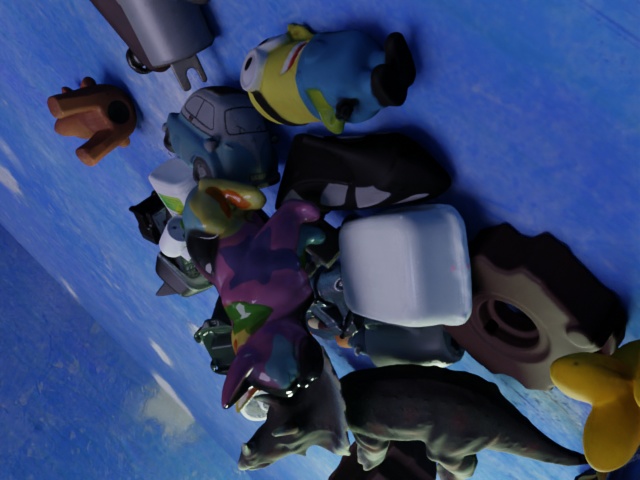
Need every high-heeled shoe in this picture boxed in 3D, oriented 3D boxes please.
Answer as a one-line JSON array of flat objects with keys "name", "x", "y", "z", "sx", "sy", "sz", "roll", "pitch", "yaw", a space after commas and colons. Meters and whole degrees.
[{"name": "high-heeled shoe", "x": 0.034, "y": -0.060, "z": 0.582, "sx": 0.145, "sy": 0.086, "sz": 0.249, "roll": 17, "pitch": 171, "yaw": -8}]

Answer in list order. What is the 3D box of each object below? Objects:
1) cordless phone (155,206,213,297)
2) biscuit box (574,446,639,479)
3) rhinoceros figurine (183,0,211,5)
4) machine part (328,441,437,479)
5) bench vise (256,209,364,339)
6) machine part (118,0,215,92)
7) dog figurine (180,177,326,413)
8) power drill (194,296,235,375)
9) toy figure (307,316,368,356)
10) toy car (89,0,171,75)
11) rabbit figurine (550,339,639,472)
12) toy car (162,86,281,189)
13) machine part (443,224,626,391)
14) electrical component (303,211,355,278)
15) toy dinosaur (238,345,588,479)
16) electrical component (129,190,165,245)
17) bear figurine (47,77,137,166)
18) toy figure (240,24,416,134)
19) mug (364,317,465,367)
[{"name": "cordless phone", "x": -0.245, "y": 0.005, "z": 0.984, "sx": 0.089, "sy": 0.146, "sz": 0.184, "roll": -4, "pitch": 95, "yaw": 14}, {"name": "biscuit box", "x": 0.333, "y": 0.271, "z": 0.571, "sx": 0.059, "sy": 0.063, "sz": 0.202, "roll": 37, "pitch": 148, "yaw": 18}, {"name": "rhinoceros figurine", "x": -0.104, "y": -0.281, "z": 0.423, "sx": 0.073, "sy": 0.112, "sz": 0.190, "roll": 43, "pitch": 158, "yaw": 12}, {"name": "machine part", "x": 0.090, "y": 0.370, "z": 0.831, "sx": 0.087, "sy": 0.201, "sz": 0.201, "roll": 38, "pitch": 105, "yaw": 3}, {"name": "bench vise", "x": -0.043, "y": 0.032, "z": 0.716, "sx": 0.240, "sy": 0.129, "sz": 0.224, "roll": 52, "pitch": 148, "yaw": -17}, {"name": "machine part", "x": -0.180, "y": -0.275, "z": 0.561, "sx": 0.079, "sy": 0.079, "sz": 0.242, "roll": 13, "pitch": 135, "yaw": 45}, {"name": "dog figurine", "x": -0.077, "y": 0.059, "z": 0.550, "sx": 0.192, "sy": 0.219, "sz": 0.108, "roll": 14, "pitch": 159, "yaw": 5}, {"name": "power drill", "x": -0.123, "y": 0.107, "z": 0.849, "sx": 0.086, "sy": 0.207, "sz": 0.231, "roll": -6, "pitch": 128, "yaw": 14}, {"name": "toy figure", "x": 0.032, "y": 0.129, "z": 0.786, "sx": 0.155, "sy": 0.064, "sz": 0.057, "roll": 15, "pitch": 126, "yaw": 44}, {"name": "toy car", "x": -0.247, "y": -0.293, "z": 0.646, "sx": 0.202, "sy": 0.053, "sz": 0.089, "roll": 51, "pitch": 146, "yaw": -15}, {"name": "rabbit figurine", "x": 0.262, "y": 0.110, "z": 0.390, "sx": 0.173, "sy": 0.162, "sz": 0.122, "roll": 57, "pitch": -169, "yaw": -77}, {"name": "toy car", "x": -0.114, "y": -0.130, "z": 0.641, "sx": 0.162, "sy": 0.109, "sz": 0.102, "roll": 42, "pitch": 127, "yaw": 32}, {"name": "machine part", "x": 0.190, "y": 0.070, "z": 0.520, "sx": 0.180, "sy": 0.056, "sz": 0.179, "roll": 34, "pitch": 148, "yaw": 24}, {"name": "electrical component", "x": -0.001, "y": -0.002, "z": 0.643, "sx": 0.063, "sy": 0.094, "sz": 0.021, "roll": 37, "pitch": 170, "yaw": 16}, {"name": "toy dinosaur", "x": 0.114, "y": 0.192, "z": 0.595, "sx": 0.405, "sy": 0.131, "sz": 0.192, "roll": -2, "pitch": 149, "yaw": 9}, {"name": "electrical component", "x": -0.299, "y": -0.029, "z": 1.014, "sx": 0.048, "sy": 0.075, "sz": 0.119, "roll": 23, "pitch": 145, "yaw": 35}, {"name": "bear figurine", "x": -0.391, "y": -0.197, "z": 0.879, "sx": 0.196, "sy": 0.132, "sz": 0.120, "roll": 7, "pitch": 128, "yaw": 41}, {"name": "toy figure", "x": 0.001, "y": -0.141, "z": 0.486, "sx": 0.180, "sy": 0.082, "sz": 0.089, "roll": 15, "pitch": 135, "yaw": 40}, {"name": "mug", "x": 0.112, "y": 0.111, "z": 0.641, "sx": 0.107, "sy": 0.081, "sz": 0.109, "roll": -11, "pitch": 138, "yaw": 44}]
